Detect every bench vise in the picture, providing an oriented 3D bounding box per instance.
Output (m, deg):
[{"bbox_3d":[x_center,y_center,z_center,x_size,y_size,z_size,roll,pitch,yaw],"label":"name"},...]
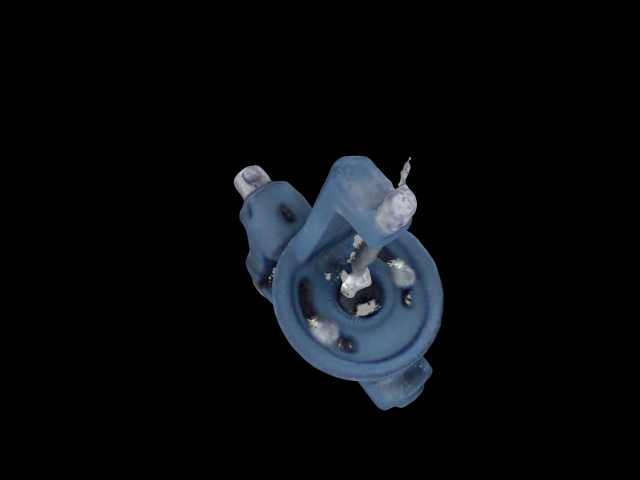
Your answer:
[{"bbox_3d":[-0.003,0.010,0.394,0.207,0.220,0.122,29,61,18],"label":"bench vise"}]
